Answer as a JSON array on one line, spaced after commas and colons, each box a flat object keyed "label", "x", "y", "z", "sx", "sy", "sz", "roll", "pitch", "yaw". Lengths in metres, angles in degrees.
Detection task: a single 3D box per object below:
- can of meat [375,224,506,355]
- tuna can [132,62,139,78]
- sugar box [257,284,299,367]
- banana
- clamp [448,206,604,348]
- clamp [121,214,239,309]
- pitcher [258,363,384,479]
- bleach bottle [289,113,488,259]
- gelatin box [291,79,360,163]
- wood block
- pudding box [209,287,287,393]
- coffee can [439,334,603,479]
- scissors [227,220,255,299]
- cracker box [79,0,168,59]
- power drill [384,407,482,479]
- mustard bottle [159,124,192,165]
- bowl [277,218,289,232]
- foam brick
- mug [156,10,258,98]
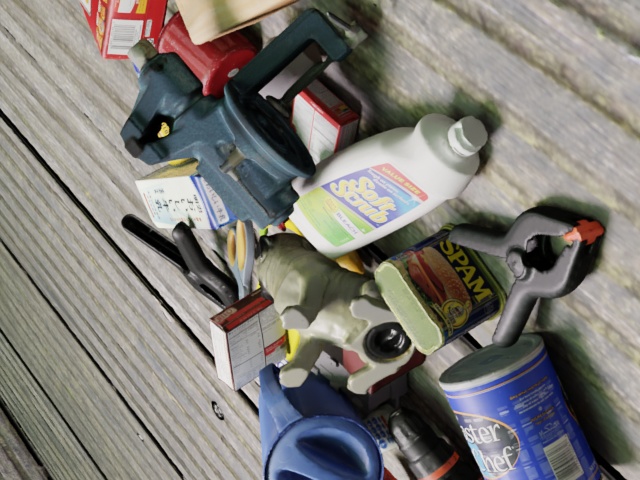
[{"label": "can of meat", "x": 0.112, "y": 0.047, "z": 1.014, "sx": 0.102, "sy": 0.083, "sz": 0.058, "roll": 56, "pitch": 151, "yaw": 13}, {"label": "tuna can", "x": -0.182, "y": -0.217, "z": 1.283, "sx": 0.086, "sy": 0.086, "sz": 0.034, "roll": 6, "pitch": 120, "yaw": 58}, {"label": "sugar box", "x": -0.046, "y": 0.106, "z": 1.374, "sx": 0.093, "sy": 0.048, "sz": 0.176, "roll": 51, "pitch": 148, "yaw": 24}, {"label": "banana", "x": -0.017, "y": -0.014, "z": 1.236, "sx": 0.198, "sy": 0.037, "sz": 0.069, "roll": 25, "pitch": 147, "yaw": 50}, {"label": "clamp", "x": 0.174, "y": 0.011, "z": 0.926, "sx": 0.120, "sy": 0.039, "sz": 0.172, "roll": 58, "pitch": 143, "yaw": 14}, {"label": "clamp", "x": -0.174, "y": 0.035, "z": 1.453, "sx": 0.165, "sy": 0.036, "sz": 0.209, "roll": 15, "pitch": 152, "yaw": 49}, {"label": "pitcher", "x": -0.016, "y": 0.219, "z": 1.259, "sx": 0.243, "sy": 0.145, "sz": 0.149, "roll": -124, "pitch": 44, "yaw": -76}, {"label": "bleach bottle", "x": 0.063, "y": -0.062, "z": 1.007, "sx": 0.102, "sy": 0.068, "sz": 0.251, "roll": 50, "pitch": 145, "yaw": -7}, {"label": "gelatin box", "x": 0.003, "y": -0.114, "z": 1.119, "sx": 0.073, "sy": 0.030, "sz": 0.089, "roll": 46, "pitch": 148, "yaw": 28}, {"label": "wood block", "x": -0.062, "y": -0.264, "z": 1.036, "sx": 0.206, "sy": 0.090, "sz": 0.090, "roll": -5, "pitch": 110, "yaw": 60}, {"label": "pudding box", "x": -0.086, "y": 0.120, "z": 1.306, "sx": 0.039, "sy": 0.089, "sz": 0.113, "roll": 36, "pitch": 145, "yaw": 37}, {"label": "coffee can", "x": 0.184, "y": 0.171, "z": 0.979, "sx": 0.103, "sy": 0.102, "sz": 0.140, "roll": -17, "pitch": 99, "yaw": 62}, {"label": "scissors", "x": -0.104, "y": 0.067, "z": 1.402, "sx": 0.096, "sy": 0.016, "sz": 0.202, "roll": -155, "pitch": 65, "yaw": -67}, {"label": "cracker box", "x": -0.227, "y": -0.330, "z": 1.201, "sx": 0.214, "sy": 0.072, "sz": 0.164, "roll": -118, "pitch": 34, "yaw": -41}, {"label": "power drill", "x": 0.111, "y": 0.284, "z": 1.225, "sx": 0.184, "sy": 0.057, "sz": 0.188, "roll": 53, "pitch": 150, "yaw": 3}, {"label": "mustard bottle", "x": -0.160, "y": -0.155, "z": 1.330, "sx": 0.192, "sy": 0.058, "sz": 0.096, "roll": -14, "pitch": 101, "yaw": 61}, {"label": "bowl", "x": -0.063, "y": -0.090, "z": 1.181, "sx": 0.162, "sy": 0.055, "sz": 0.162, "roll": 55, "pitch": 174, "yaw": 9}, {"label": "foam brick", "x": 0.069, "y": 0.118, "z": 1.155, "sx": 0.053, "sy": 0.078, "sz": 0.051, "roll": 40, "pitch": 146, "yaw": 37}, {"label": "mug", "x": -0.119, "y": -0.203, "z": 1.201, "sx": 0.081, "sy": 0.093, "sz": 0.117, "roll": 44, "pitch": 178, "yaw": 22}]
